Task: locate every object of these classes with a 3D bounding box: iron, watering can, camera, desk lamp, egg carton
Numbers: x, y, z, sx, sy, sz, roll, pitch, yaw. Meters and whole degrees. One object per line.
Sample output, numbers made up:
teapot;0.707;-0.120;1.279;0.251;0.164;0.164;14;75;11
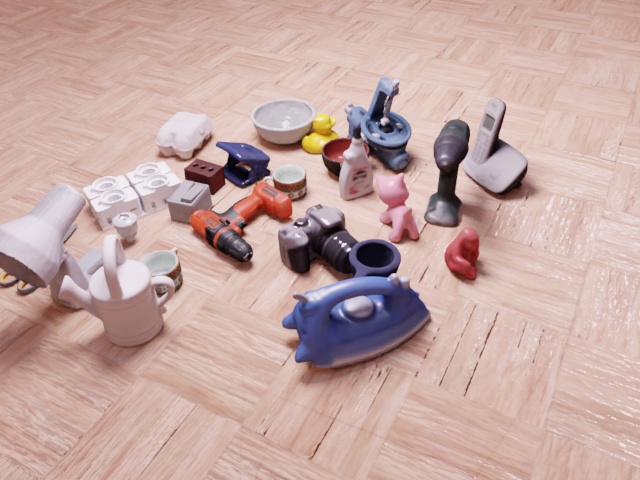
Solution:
iron;0.069;0.109;0.937;0.258;0.141;0.118;-14;42;-14
watering can;-0.334;0.080;0.943;0.173;0.194;0.100;-22;45;-22
camera;0.010;0.004;1.093;0.143;0.101;0.136;-26;46;-25
desk lamp;-0.458;0.021;1.001;0.117;0.214;0.203;15;43;19
egg carton;-0.338;-0.266;1.442;0.107;0.069;0.150;11;42;14

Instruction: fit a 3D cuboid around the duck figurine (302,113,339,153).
duck figurine;0.001;-0.271;1.425;0.105;0.086;0.077;-28;47;-28

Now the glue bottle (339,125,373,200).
glue bottle;0.079;-0.170;1.238;0.078;0.173;0.037;-21;44;-21

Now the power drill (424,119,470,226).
power drill;0.261;-0.136;1.166;0.075;0.209;0.230;10;42;13

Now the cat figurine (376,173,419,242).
cat figurine;0.158;-0.078;1.171;0.067;0.118;0.127;-12;42;-12

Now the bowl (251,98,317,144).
bowl;-0.091;-0.292;1.461;0.167;0.075;0.167;-1;41;1

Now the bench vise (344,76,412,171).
bench vise;0.124;-0.287;1.337;0.206;0.220;0.122;24;47;27

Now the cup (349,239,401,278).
cup;0.091;0.067;1.021;0.091;0.095;0.118;19;45;23

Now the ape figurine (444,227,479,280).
ape figurine;0.274;0.017;1.076;0.078;0.092;0.076;-31;49;-30

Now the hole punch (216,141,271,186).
hole punch;-0.178;-0.194;1.337;0.101;0.091;0.108;-33;49;-31

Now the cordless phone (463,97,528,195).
cordless phone;0.394;-0.207;1.261;0.094;0.185;0.147;-21;44;-21
